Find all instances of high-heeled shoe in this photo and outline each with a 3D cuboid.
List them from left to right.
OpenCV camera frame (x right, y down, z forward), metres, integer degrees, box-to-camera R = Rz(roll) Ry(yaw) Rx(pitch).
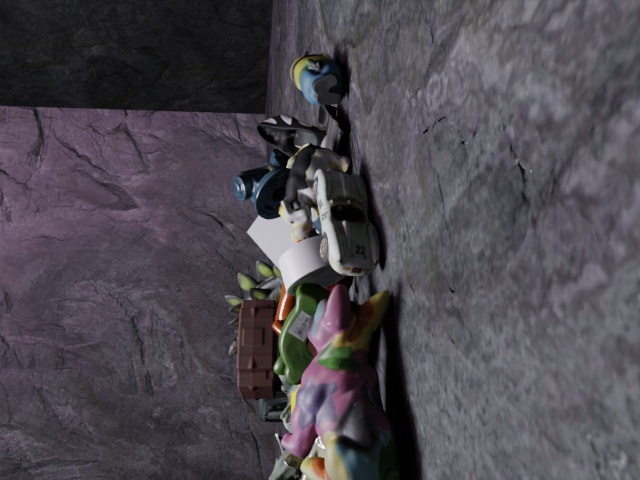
[{"bbox_3d":[-0.047,-0.181,1.055,0.249,0.145,0.086,-104,16,-55],"label":"high-heeled shoe"}]

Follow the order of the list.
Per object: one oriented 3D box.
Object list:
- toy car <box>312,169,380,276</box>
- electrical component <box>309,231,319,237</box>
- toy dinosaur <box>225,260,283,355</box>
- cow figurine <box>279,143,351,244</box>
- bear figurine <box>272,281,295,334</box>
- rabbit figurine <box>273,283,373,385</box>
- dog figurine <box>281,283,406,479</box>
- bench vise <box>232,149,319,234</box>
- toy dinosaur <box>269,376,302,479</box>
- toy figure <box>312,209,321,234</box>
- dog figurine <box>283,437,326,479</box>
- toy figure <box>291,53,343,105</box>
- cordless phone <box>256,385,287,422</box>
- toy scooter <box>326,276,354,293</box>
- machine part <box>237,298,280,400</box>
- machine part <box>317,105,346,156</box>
[{"bbox_3d":[0.035,-0.033,0.755,0.056,0.073,0.202,111,159,-44],"label":"toy car"},{"bbox_3d":[-0.002,-0.003,1.040,0.094,0.063,0.021,-116,27,-68],"label":"electrical component"},{"bbox_3d":[-0.112,0.137,1.335,0.471,0.198,0.105,-49,41,23],"label":"toy dinosaur"},{"bbox_3d":[-0.025,-0.080,0.889,0.167,0.098,0.068,-62,4,-20],"label":"cow figurine"},{"bbox_3d":[-0.008,0.167,0.929,0.131,0.120,0.196,-67,27,11],"label":"bear figurine"},{"bbox_3d":[0.005,0.147,0.803,0.170,0.121,0.159,-32,-35,-81],"label":"rabbit figurine"},{"bbox_3d":[0.039,0.165,0.629,0.192,0.108,0.219,21,99,58],"label":"dog figurine"},{"bbox_3d":[-0.048,-0.094,1.091,0.241,0.223,0.128,43,125,32],"label":"bench vise"},{"bbox_3d":[-0.037,0.329,1.143,0.192,0.131,0.405,105,169,-57],"label":"toy dinosaur"},{"bbox_3d":[-0.006,-0.086,0.965,0.154,0.064,0.058,67,-155,-2],"label":"toy figure"},{"bbox_3d":[0.029,0.272,0.803,0.172,0.121,0.190,-136,60,-73],"label":"dog figurine"},{"bbox_3d":[-0.005,-0.293,0.972,0.180,0.089,0.082,-100,21,-60],"label":"toy figure"},{"bbox_3d":[-0.088,0.351,1.330,0.088,0.147,0.184,110,157,-45],"label":"cordless phone"},{"bbox_3d":[0.016,0.043,0.904,0.183,0.075,0.135,120,148,-64],"label":"toy scooter"},{"bbox_3d":[-0.134,0.247,1.210,0.201,0.087,0.201,98,172,-62],"label":"machine part"},{"bbox_3d":[0.023,-0.199,0.966,0.139,0.039,0.084,-103,10,-50],"label":"machine part"}]
